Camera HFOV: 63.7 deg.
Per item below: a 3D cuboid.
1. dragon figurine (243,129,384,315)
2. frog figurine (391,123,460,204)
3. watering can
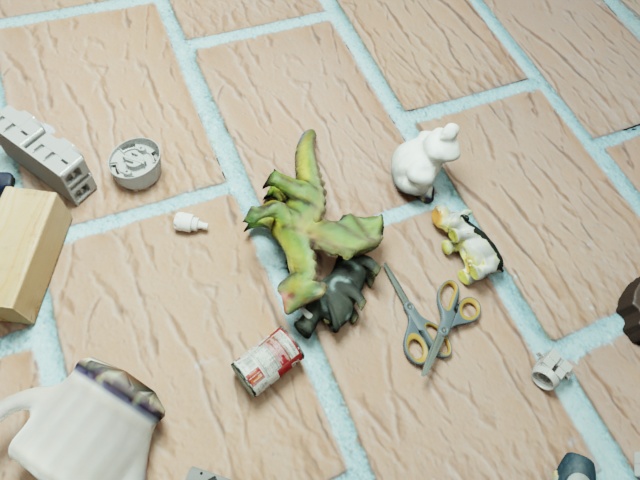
[{"bbox_3d":[0.003,-0.048,0.953,0.243,0.119,0.419,25,54,4],"label":"dragon figurine"},{"bbox_3d":[0.208,-0.166,1.025,0.123,0.156,0.140,23,63,6],"label":"frog figurine"},{"bbox_3d":[-0.307,0.316,0.736,0.347,0.102,0.228,35,62,-4],"label":"watering can"}]
